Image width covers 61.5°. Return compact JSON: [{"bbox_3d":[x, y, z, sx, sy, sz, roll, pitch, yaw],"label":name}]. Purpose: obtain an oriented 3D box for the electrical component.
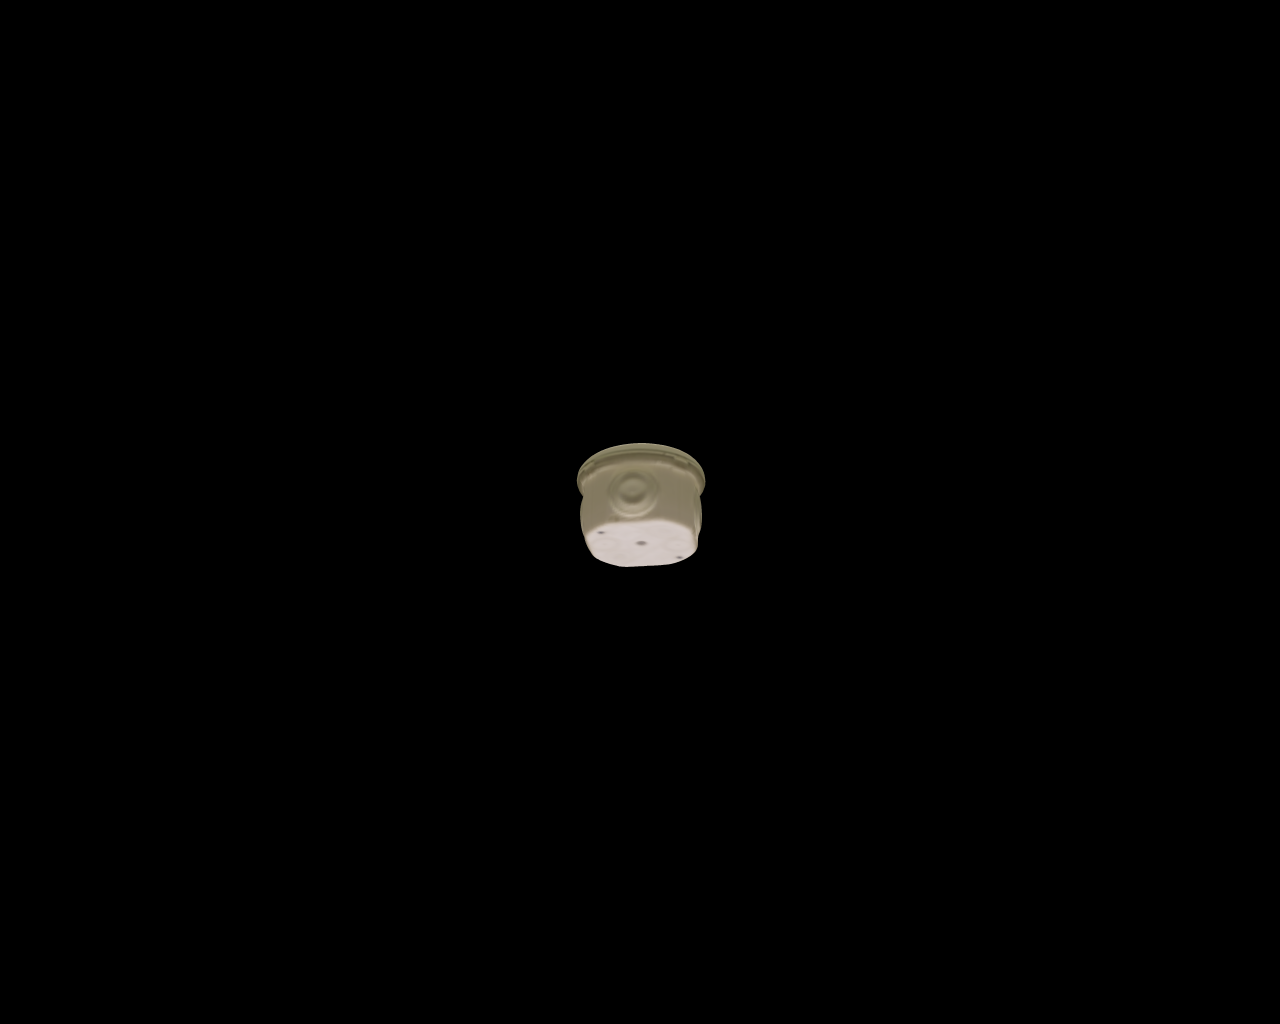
[{"bbox_3d":[0.001,-0.003,0.650,0.080,0.051,0.080,0,-27,0],"label":"electrical component"}]
